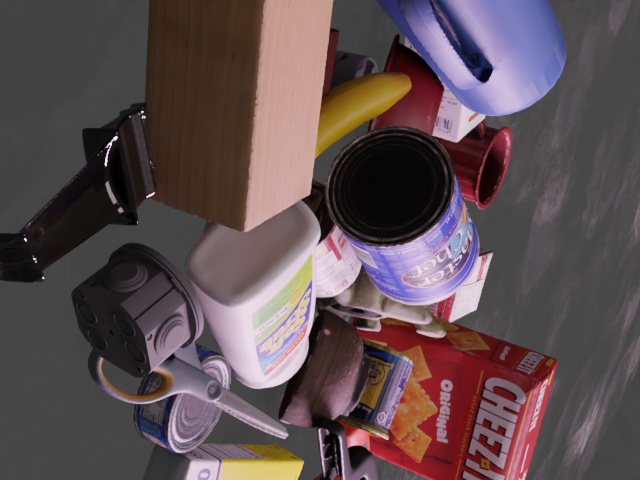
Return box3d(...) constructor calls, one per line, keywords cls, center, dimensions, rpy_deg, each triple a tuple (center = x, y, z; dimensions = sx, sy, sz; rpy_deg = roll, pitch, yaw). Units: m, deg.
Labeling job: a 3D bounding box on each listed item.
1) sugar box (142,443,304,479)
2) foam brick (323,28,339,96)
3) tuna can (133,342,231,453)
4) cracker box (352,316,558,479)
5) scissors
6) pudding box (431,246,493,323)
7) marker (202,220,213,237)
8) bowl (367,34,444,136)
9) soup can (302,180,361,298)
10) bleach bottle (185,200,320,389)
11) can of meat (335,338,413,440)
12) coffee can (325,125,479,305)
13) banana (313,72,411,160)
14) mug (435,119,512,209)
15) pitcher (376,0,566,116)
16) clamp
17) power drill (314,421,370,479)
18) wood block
box3d(cls="sugar box", center=(-0.088, 0.225, 0.924), dimensions=(0.176, 0.048, 0.093), rpy_deg=(17, 93, -60))
box3d(cls="foam brick", center=(-0.029, -0.133, 0.790), dimensions=(0.078, 0.053, 0.051), rpy_deg=(-28, 133, -57))
box3d(cls="tuna can", center=(-0.107, 0.124, 0.845), dimensions=(0.086, 0.034, 0.086), rpy_deg=(-44, 145, -43))
box3d(cls="cracker box", center=(0.129, 0.174, 1.157), dimensions=(0.072, 0.214, 0.164), rpy_deg=(-29, 133, -57))
box3d(cls="scissors", center=(-0.086, 0.092, 0.806), dimensions=(0.201, 0.016, 0.096), rpy_deg=(19, 79, -44))
box3d(cls="pudding box", center=(0.181, 0.056, 1.392), dimensions=(0.113, 0.039, 0.090), rpy_deg=(-13, 120, -60))
box3d(cls="marker", center=(-0.069, -0.044, 0.814), dimensions=(0.020, 0.020, 0.121), rpy_deg=(-2, 111, -64))
box3d(cls="bowl", center=(0.075, -0.100, 0.965), dimensions=(0.162, 0.055, 0.162), rpy_deg=(16, 89, -86))
box3d(cls="soup can", center=(-0.006, 0.001, 0.921), dimensions=(0.068, 0.069, 0.102), rpy_deg=(-62, 155, -17))
box3d(cls="bleach bottle", center=(-0.041, 0.057, 0.869), dimensions=(0.102, 0.068, 0.251), rpy_deg=(-45, 159, -16))
box3d(cls="can of meat", center=(0.035, 0.143, 1.077), dimensions=(0.084, 0.102, 0.057), rpy_deg=(-68, 155, -10))
box3d(cls="coffee can", center=(0.070, -0.017, 0.873), dimensions=(0.102, 0.103, 0.140), rpy_deg=(-64, 156, -13))
box3d(cls="banana", center=(-0.011, -0.071, 0.842), dimensions=(0.198, 0.037, 0.069), rpy_deg=(-46, 151, 3))
box3d(cls="mug", center=(0.153, -0.098, 1.161), dimensions=(0.093, 0.082, 0.117), rpy_deg=(-54, 151, -31))
box3d(cls="pitcher", center=(0.113, -0.198, 0.864), dimensions=(0.149, 0.145, 0.242), rpy_deg=(-51, 138, -4))
box3d(cls="clamp", center=(0.016, 0.239, 1.042), dimensions=(0.209, 0.036, 0.164), rpy_deg=(-1, 114, -67))
box3d(cls="power drill", center=(-0.017, 0.259, 1.115), dimensions=(0.187, 0.057, 0.184), rpy_deg=(-43, 141, -42))
box3d(cls="wood block", center=(-0.054, -0.123, 0.701), dimensions=(0.090, 0.090, 0.206), rpy_deg=(-33, 137, -53))
